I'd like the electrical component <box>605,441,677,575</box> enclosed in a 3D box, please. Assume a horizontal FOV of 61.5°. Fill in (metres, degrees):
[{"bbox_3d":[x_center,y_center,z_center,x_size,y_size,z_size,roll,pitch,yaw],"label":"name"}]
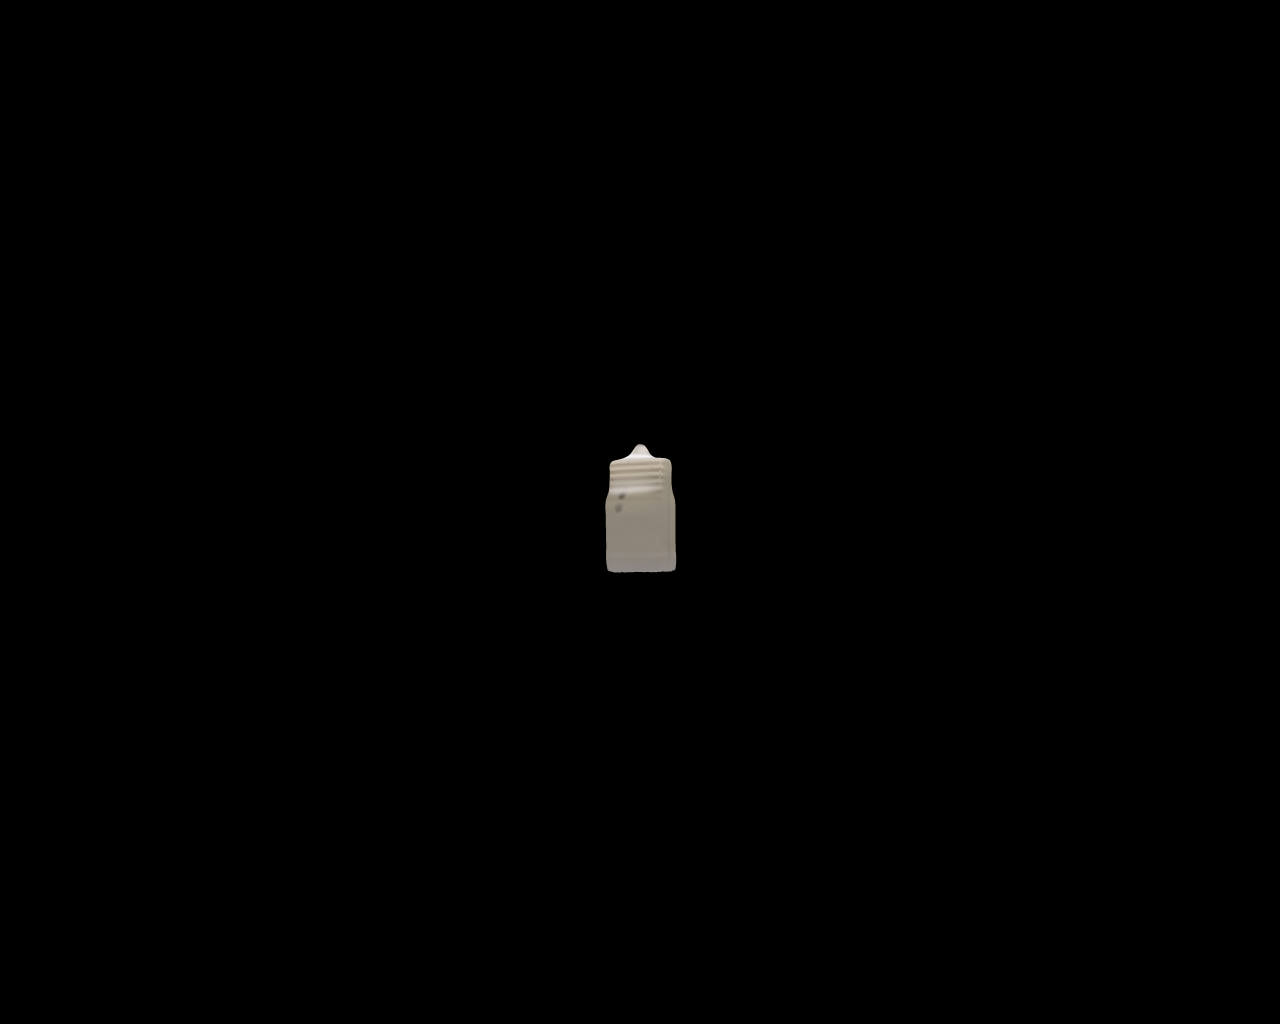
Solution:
[{"bbox_3d":[0.001,-0.003,0.650,0.043,0.081,0.043,0,-2,0],"label":"electrical component"}]
